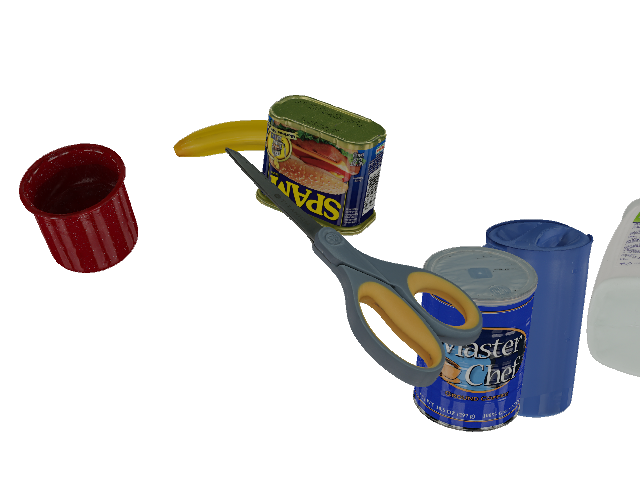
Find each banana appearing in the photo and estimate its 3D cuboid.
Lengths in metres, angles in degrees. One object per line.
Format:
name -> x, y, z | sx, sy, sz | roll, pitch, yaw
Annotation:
banana -> -0.075, -0.117, 1.272 | 0.198, 0.037, 0.069 | 8, 40, 16

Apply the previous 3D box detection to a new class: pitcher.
pitcher -> 0.268, 0.102, 1.380 | 0.149, 0.243, 0.144 | 5, 18, 16

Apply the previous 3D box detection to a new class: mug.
mug -> -0.210, -0.034, 0.955 | 0.093, 0.117, 0.081 | -8, -43, 1

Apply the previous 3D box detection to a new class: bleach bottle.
bleach bottle -> 0.249, 0.015, 0.732 | 0.103, 0.068, 0.250 | 9, 22, 20

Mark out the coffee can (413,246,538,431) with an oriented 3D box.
coffee can -> 0.142, 0.090, 0.990 | 0.103, 0.140, 0.103 | 1, 27, -1

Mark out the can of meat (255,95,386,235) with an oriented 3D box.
can of meat -> 0.001, -0.064, 0.881 | 0.102, 0.084, 0.057 | 23, 34, 22

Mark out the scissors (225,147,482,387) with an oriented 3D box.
scissors -> 0.025, 0.006, 0.651 | 0.096, 0.016, 0.202 | -7, 48, -35
